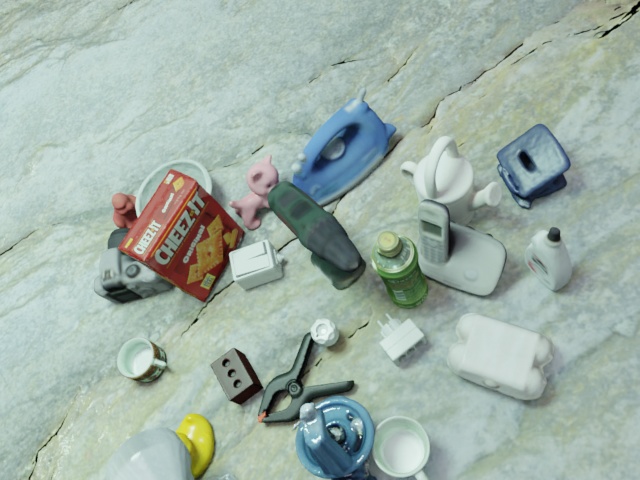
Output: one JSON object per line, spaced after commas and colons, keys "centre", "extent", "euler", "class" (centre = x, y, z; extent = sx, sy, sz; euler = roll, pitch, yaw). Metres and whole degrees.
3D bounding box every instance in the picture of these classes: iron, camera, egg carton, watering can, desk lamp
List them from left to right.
{"centre": [-0.371, 0.039, 1.123], "extent": [0.143, 0.101, 0.136], "euler": [-16, 63, 10], "class": "camera"}
{"centre": [-0.190, 0.386, 0.844], "extent": [0.202, 0.214, 0.118], "euler": [35, 80, 27], "class": "desk lamp"}
{"centre": [0.019, -0.166, 1.075], "extent": [0.258, 0.142, 0.118], "euler": [-46, 62, -6], "class": "iron"}
{"centre": [0.215, -0.098, 0.955], "extent": [0.172, 0.194, 0.101], "euler": [2, 67, 18], "class": "watering can"}
{"centre": [0.276, 0.178, 0.881], "extent": [0.150, 0.069, 0.107], "euler": [15, 71, 23], "class": "egg carton"}

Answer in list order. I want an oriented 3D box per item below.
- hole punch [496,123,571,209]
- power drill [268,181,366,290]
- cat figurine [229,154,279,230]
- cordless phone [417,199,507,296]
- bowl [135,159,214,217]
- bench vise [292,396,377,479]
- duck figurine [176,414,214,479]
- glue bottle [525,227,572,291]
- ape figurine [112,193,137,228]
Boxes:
{"centre": [0.363, -0.127, 0.982], "extent": [0.101, 0.091, 0.108], "euler": [-25, 61, 5], "class": "hole punch"}
{"centre": [0.009, 0.003, 0.962], "extent": [0.075, 0.209, 0.229], "euler": [-43, 61, -5], "class": "power drill"}
{"centre": [-0.122, -0.097, 1.100], "extent": [0.128, 0.118, 0.067], "euler": [-41, 61, -4], "class": "cat figurine"}
{"centre": [0.220, 0.007, 0.910], "extent": [0.147, 0.185, 0.094], "euler": [19, 73, 24], "class": "cordless phone"}
{"centre": [-0.283, -0.076, 1.164], "extent": [0.167, 0.075, 0.167], "euler": [-7, 65, 14], "class": "bowl"}
{"centre": [0.035, 0.308, 0.808], "extent": [0.121, 0.220, 0.207], "euler": [-35, 61, -1], "class": "bench vise"}
{"centre": [-0.226, 0.339, 0.950], "extent": [0.077, 0.086, 0.104], "euler": [0, 66, 17], "class": "duck figurine"}
{"centre": [0.349, 0.019, 0.872], "extent": [0.037, 0.173, 0.078], "euler": [-39, 61, -3], "class": "glue bottle"}
{"centre": [-0.399, -0.065, 1.185], "extent": [0.077, 0.092, 0.076], "euler": [-15, 63, 10], "class": "ape figurine"}
